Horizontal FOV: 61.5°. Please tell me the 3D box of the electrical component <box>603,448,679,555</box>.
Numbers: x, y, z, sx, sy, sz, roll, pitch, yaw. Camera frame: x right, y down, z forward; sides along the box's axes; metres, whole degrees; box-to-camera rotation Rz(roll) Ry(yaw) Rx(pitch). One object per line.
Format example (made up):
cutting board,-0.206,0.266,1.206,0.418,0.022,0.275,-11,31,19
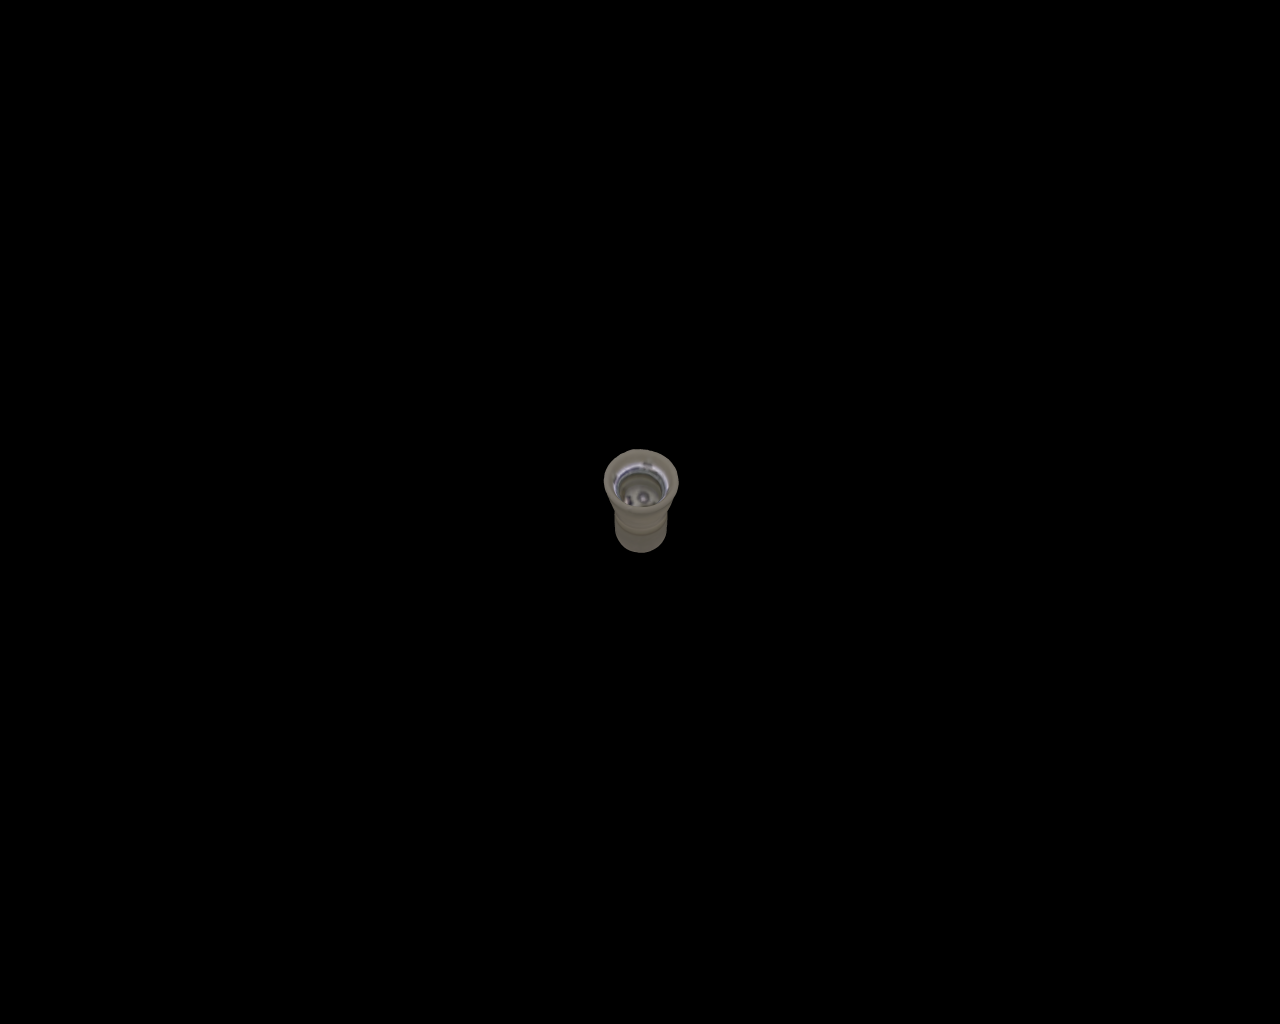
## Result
electrical component,0.001,-0.003,0.650,0.044,0.044,0.065,0,-32,0
